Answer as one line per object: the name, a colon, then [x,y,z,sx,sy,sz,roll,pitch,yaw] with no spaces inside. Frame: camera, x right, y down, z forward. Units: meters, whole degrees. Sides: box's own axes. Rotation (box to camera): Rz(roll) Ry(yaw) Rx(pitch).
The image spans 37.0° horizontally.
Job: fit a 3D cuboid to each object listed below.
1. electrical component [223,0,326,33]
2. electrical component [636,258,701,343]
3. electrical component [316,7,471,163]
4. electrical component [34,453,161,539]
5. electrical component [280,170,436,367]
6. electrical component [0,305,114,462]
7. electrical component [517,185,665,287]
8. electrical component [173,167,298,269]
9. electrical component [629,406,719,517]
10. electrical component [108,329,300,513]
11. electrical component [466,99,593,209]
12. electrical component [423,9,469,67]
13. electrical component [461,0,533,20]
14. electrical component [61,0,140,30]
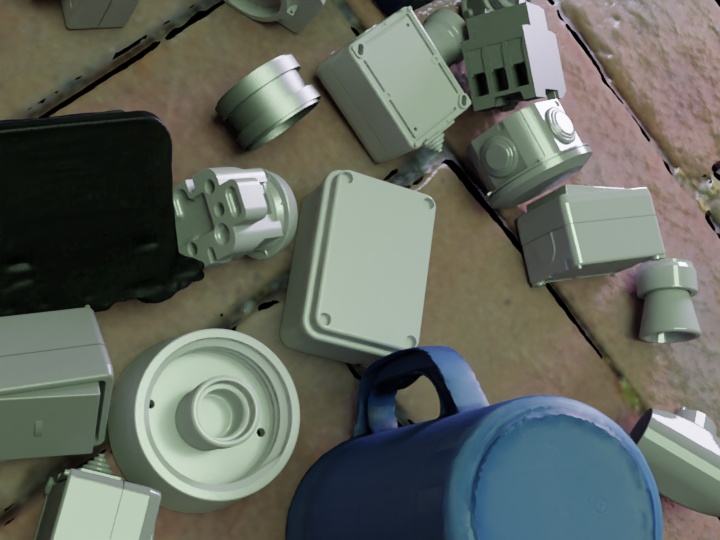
electrical component: [-0.092,-0.238,0.689,0.186,0.105,0.060,30,66,-15]
electrical component: [0.230,0.023,0.804,0.045,0.045,0.055,8,73,-23]
electrical component: [0.024,-0.119,0.740,0.062,0.061,0.096,-40,103,-28]
electrical component: [-0.144,0.149,0.583,0.061,0.062,0.096,19,69,-20]
electrical component: [0.000,0.000,0.694,0.078,0.057,0.113,16,70,-21]
electrical component: [-0.185,0.065,0.575,0.096,0.061,0.061,-6,46,-27]
electrical component: [0.171,-0.028,0.780,0.096,0.062,0.061,-7,79,-27]
electrical component: [-0.076,-0.033,0.661,0.057,0.078,0.058,-10,80,-48]
electrical component: [0.236,0.127,0.776,0.077,0.043,0.079,31,38,6]
electrical component: [-0.087,0.086,0.628,0.108,0.060,0.108,7,74,-24]
electrical component: [0.119,-0.081,0.761,0.080,0.080,0.051,-23,81,-28]
electrical component: [0.052,-0.159,0.773,0.046,0.040,0.040,-42,96,-23]
electrical component: [0.108,-0.202,0.798,0.048,0.062,0.048,7,74,-24]
electrical component: [-0.183,-0.188,0.664,0.077,0.047,0.065,-10,81,-28]
